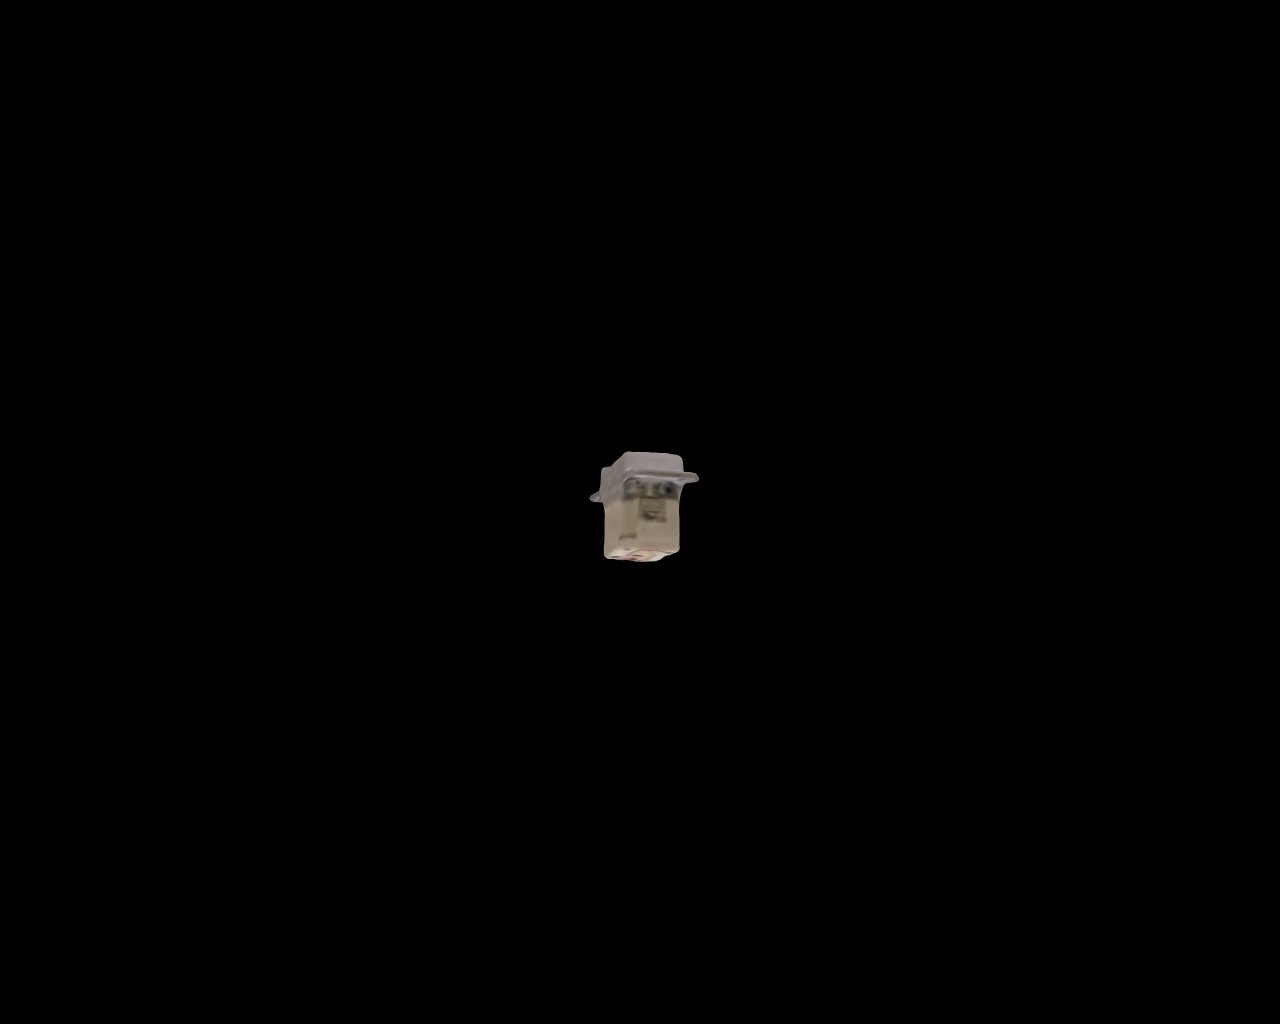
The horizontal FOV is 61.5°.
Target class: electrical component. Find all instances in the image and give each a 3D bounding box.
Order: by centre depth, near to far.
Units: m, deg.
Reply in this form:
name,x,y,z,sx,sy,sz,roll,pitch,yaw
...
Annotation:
name,x,y,z,sx,sy,sz,roll,pitch,yaw
electrical component,0.001,-0.003,0.650,0.042,0.064,0.081,4,-12,-19
